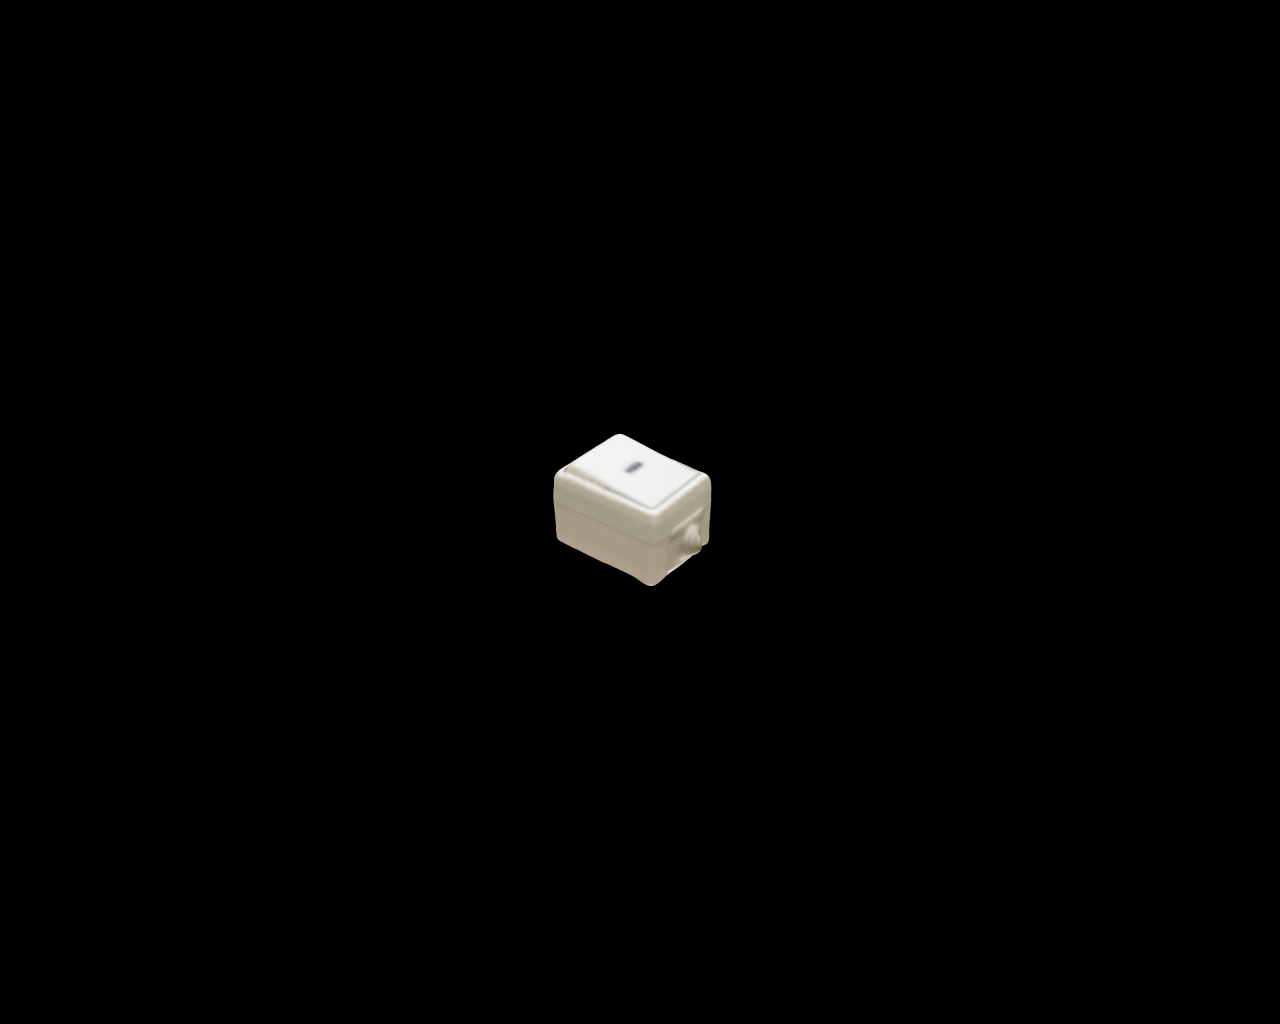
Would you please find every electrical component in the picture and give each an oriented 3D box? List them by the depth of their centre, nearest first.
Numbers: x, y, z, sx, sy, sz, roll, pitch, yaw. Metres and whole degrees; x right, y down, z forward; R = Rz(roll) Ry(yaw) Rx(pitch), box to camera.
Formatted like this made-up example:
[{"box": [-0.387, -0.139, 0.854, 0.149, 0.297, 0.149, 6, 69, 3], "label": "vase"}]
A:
[{"box": [0.001, -0.003, 0.650, 0.096, 0.061, 0.062, 24, 41, 31], "label": "electrical component"}]
